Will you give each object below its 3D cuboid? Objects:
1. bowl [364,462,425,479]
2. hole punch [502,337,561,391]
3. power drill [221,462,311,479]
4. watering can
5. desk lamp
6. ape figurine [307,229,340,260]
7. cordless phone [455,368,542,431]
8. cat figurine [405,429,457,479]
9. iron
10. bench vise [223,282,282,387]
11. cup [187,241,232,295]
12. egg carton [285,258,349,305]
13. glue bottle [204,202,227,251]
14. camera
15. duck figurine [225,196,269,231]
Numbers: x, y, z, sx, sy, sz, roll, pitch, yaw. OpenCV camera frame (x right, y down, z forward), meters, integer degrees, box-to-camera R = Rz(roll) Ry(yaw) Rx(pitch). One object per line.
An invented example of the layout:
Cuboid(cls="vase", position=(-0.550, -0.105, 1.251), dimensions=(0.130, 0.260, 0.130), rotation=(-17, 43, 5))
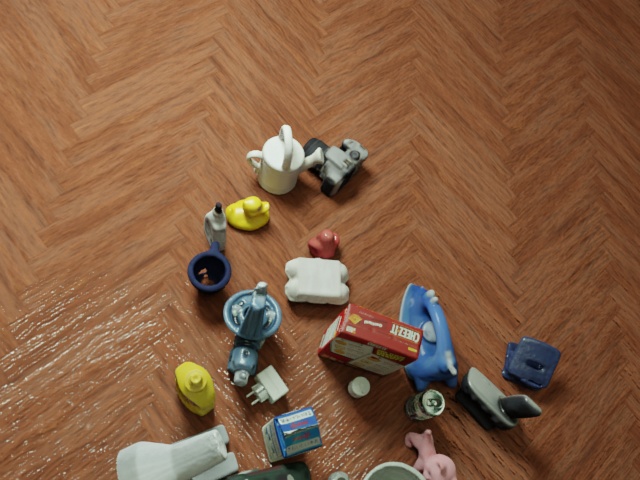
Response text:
Cuboid(cls="bowl", position=(0.143, 0.538, 1.152), dimensions=(0.167, 0.074, 0.167), rotation=(5, 66, -12))
Cuboid(cls="hole punch", position=(0.495, 0.291, 1.338), dimensions=(0.108, 0.091, 0.101), rotation=(23, 64, -3))
Cuboid(cls="power drill", position=(-0.135, 0.462, 1.040), dimensions=(0.230, 0.208, 0.075), rotation=(-10, 70, -18))
Cuboid(cls="watering can", position=(-0.080, -0.197, 1.347), dimensions=(0.173, 0.194, 0.101), rotation=(-20, 73, -21))
Cuboid(cls="desk lamp", position=(-0.250, 0.403, 1.034), dimensions=(0.204, 0.213, 0.118), rotation=(-18, 72, -20))
Cuboid(cls="ape figurine", position=(0.012, 0.005, 1.340), dimensions=(0.078, 0.092, 0.076), rotation=(4, 66, -12))
Cuboid(cls="cordless phone", position=(0.391, 0.337, 1.239), dimensions=(0.147, 0.185, 0.094), rotation=(42, 64, 6))
Cuboid(cls="cat figurine", position=(0.236, 0.456, 1.187), dimensions=(0.067, 0.117, 0.127), rotation=(-9, 70, -17))
Cuboid(cls="iron", position=(0.250, 0.201, 1.287), dimensions=(0.119, 0.141, 0.258), rotation=(-3, 68, -15))
Cuboid(cls="bench vise", position=(-0.128, 0.181, 1.157), dimensions=(0.122, 0.219, 0.207), rotation=(-5, 68, -16))
Cuboid(cls="cup", position=(-0.240, 0.069, 1.247), dimensions=(0.092, 0.095, 0.118), rotation=(10, 65, -9))
Cuboid(cls="egg carton", position=(-0.007, 0.095, 1.308), dimensions=(0.150, 0.069, 0.107), rotation=(4, 66, -12))
Cuboid(cls="glue bottle", position=(-0.226, -0.038, 1.253), dimensions=(0.037, 0.173, 0.078), rotation=(-16, 72, -19))
Cuboid(cls="camera", position=(0.031, -0.208, 1.431), dimensions=(0.137, 0.100, 0.143), rotation=(40, 64, 5))
Cuboid(cls="duck figurine", position=(-0.166, -0.071, 1.331), dimensions=(0.105, 0.086, 0.077), rotation=(0, 67, -14))
